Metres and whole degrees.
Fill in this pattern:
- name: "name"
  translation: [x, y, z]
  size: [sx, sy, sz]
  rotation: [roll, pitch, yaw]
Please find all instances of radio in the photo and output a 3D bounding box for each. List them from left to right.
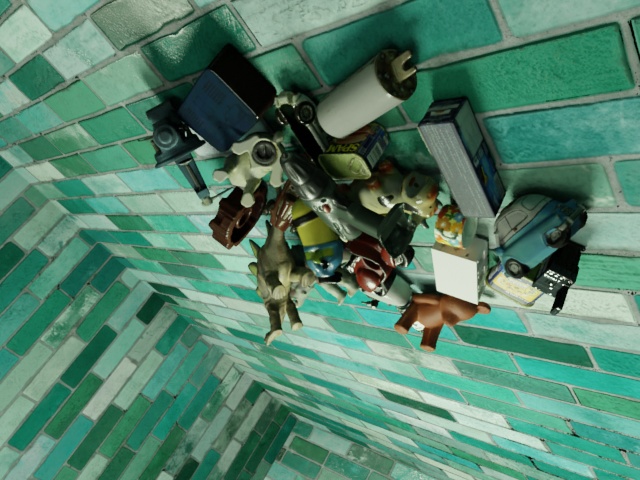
- name: "radio"
  translation: [-0.185, -0.263, 1.045]
  size: [0.131, 0.073, 0.230]
  rotation: [41, 155, -16]

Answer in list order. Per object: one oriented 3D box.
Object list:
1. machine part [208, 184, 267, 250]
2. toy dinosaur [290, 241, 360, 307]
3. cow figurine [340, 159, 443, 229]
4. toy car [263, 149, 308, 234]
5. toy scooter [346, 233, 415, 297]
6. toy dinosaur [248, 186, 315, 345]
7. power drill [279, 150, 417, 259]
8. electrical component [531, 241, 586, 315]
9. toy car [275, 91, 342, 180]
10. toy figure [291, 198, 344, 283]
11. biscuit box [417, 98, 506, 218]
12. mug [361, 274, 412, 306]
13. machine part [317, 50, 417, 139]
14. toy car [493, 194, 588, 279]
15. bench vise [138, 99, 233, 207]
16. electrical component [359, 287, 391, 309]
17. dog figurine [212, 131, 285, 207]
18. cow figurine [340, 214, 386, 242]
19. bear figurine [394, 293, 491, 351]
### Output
- name: "machine part"
  translation: [-0.194, -0.063, 1.292]
  size: [0.056, 0.179, 0.179]
  rotation: [33, 154, 10]
- name: "toy dinosaur"
  translation: [0.021, 0.049, 1.306]
  size: [0.192, 0.131, 0.404]
  rotation: [34, 148, -2]
- name: "cow figurine"
  translation: [0.134, -0.079, 0.976]
  size: [0.127, 0.085, 0.195]
  rotation: [44, 156, -25]
- name: "toy car"
  translation: [-0.054, -0.095, 1.117]
  size: [0.089, 0.053, 0.202]
  rotation: [34, 123, 2]
- name: "toy scooter"
  translation: [0.100, 0.037, 1.076]
  size: [0.135, 0.075, 0.183]
  rotation: [27, 147, 2]
- name: "toy dinosaur"
  translation: [-0.105, 0.064, 1.283]
  size: [0.199, 0.105, 0.470]
  rotation: [48, 137, 43]
- name: "power drill"
  translation: [0.049, -0.054, 0.912]
  size: [0.208, 0.086, 0.231]
  rotation: [20, 163, 35]
- name: "electrical component"
  translation: [0.389, 0.063, 0.888]
  size: [0.048, 0.119, 0.074]
  rotation: [28, 156, 11]
- name: "toy car"
  translation: [-0.012, -0.191, 0.989]
  size: [0.074, 0.056, 0.201]
  rotation: [11, 145, 49]
- name: "toy figure"
  translation: [-0.002, -0.003, 1.064]
  size: [0.082, 0.089, 0.180]
  rotation: [-172, 72, -70]
- name: "biscuit box"
  translation: [0.224, -0.120, 0.830]
  size: [0.063, 0.059, 0.202]
  rotation: [4, 141, 43]
- name: "mug"
  translation: [0.160, 0.118, 1.297]
  size: [0.107, 0.081, 0.109]
  rotation: [30, 156, -7]
- name: "machine part"
  translation: [0.067, -0.218, 0.823]
  size: [0.079, 0.079, 0.243]
  rotation: [42, 152, -17]
- name: "toy car"
  translation: [0.330, -0.017, 0.844]
  size: [0.103, 0.109, 0.161]
  rotation: [47, 148, 14]
- name: "bench vise"
  translation: [-0.306, -0.185, 1.191]
  size: [0.240, 0.129, 0.224]
  rotation: [63, 167, -17]
- name: "electrical component"
  translation: [0.136, 0.139, 1.397]
  size: [0.078, 0.045, 0.102]
  rotation: [13, 148, 39]
- name: "dog figurine"
  translation: [-0.135, -0.172, 1.128]
  size: [0.121, 0.172, 0.191]
  rotation: [53, -170, -19]
- name: "cow figurine"
  translation: [0.100, -0.044, 1.103]
  size: [0.168, 0.068, 0.098]
  rotation: [6, 138, 42]
- name: "bear figurine"
  translation: [0.275, 0.170, 1.202]
  size: [0.120, 0.132, 0.196]
  rotation: [36, 161, -12]
